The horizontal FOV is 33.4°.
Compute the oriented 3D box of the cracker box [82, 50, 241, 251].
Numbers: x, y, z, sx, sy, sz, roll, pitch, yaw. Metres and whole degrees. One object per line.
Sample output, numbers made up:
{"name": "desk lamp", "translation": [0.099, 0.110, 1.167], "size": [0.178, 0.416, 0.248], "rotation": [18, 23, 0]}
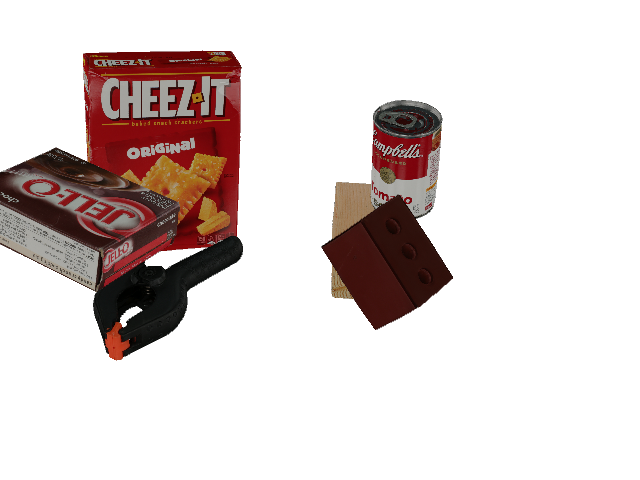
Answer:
{"name": "cracker box", "translation": [-0.172, -0.095, 1.168], "size": [0.164, 0.214, 0.072], "rotation": [-4, 26, -16]}

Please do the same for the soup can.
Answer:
{"name": "soup can", "translation": [0.085, -0.080, 1.072], "size": [0.068, 0.102, 0.068], "rotation": [0, 37, 0]}

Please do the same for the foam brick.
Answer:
{"name": "foam brick", "translation": [0.050, 0.017, 0.796], "size": [0.051, 0.078, 0.052], "rotation": [-33, 1, 45]}

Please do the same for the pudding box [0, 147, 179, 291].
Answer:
{"name": "pudding box", "translation": [-0.167, -0.017, 0.726], "size": [0.114, 0.039, 0.089], "rotation": [22, 29, 19]}

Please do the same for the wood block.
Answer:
{"name": "wood block", "translation": [0.064, -0.002, 1.542], "size": [0.091, 0.090, 0.206], "rotation": [4, 26, -2]}

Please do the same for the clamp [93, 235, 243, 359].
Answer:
{"name": "clamp", "translation": [-0.155, 0.035, 0.935], "size": [0.120, 0.039, 0.171], "rotation": [10, 35, 22]}
